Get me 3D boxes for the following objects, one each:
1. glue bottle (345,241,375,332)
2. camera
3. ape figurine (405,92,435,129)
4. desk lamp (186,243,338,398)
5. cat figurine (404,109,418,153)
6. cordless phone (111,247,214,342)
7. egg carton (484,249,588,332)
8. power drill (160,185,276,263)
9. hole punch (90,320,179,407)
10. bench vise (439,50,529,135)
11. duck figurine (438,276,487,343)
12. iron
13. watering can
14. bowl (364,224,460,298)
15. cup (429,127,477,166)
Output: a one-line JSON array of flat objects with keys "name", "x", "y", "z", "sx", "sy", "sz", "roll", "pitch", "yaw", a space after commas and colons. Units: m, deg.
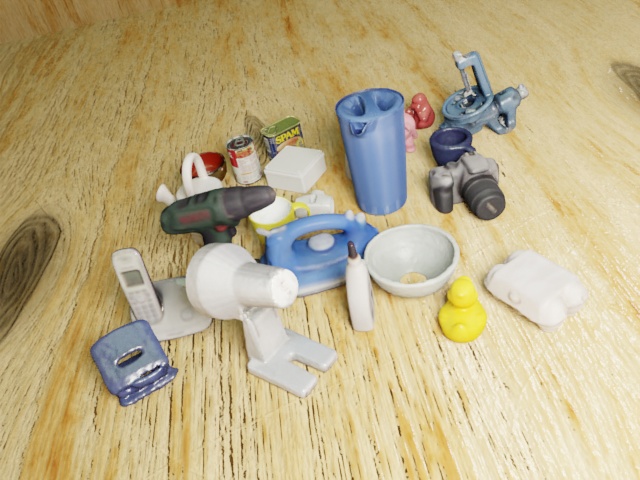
[{"name": "glue bottle", "x": 0.063, "y": 0.068, "z": 0.938, "sx": 0.037, "sy": 0.173, "sz": 0.078, "roll": -4, "pitch": 40, "yaw": 11}, {"name": "camera", "x": 0.301, "y": -0.105, "z": 1.141, "sx": 0.143, "sy": 0.101, "sz": 0.136, "roll": -13, "pitch": 39, "yaw": -1}, {"name": "ape figurine", "x": 0.249, "y": -0.324, "z": 1.428, "sx": 0.076, "sy": 0.092, "sz": 0.077, "roll": -14, "pitch": 39, "yaw": -1}, {"name": "desk lamp", "x": -0.091, "y": 0.112, "z": 0.894, "sx": 0.202, "sy": 0.214, "sz": 0.118, "roll": 17, "pitch": 47, "yaw": 31}, {"name": "cat figurine", "x": 0.194, "y": -0.271, "z": 1.358, "sx": 0.067, "sy": 0.118, "sz": 0.128, "roll": -2, "pitch": 40, "yaw": 13}, {"name": "cordless phone", "x": -0.273, "y": 0.085, "z": 0.998, "sx": 0.147, "sy": 0.185, "sz": 0.094, "roll": -13, "pitch": 39, "yaw": -1}, {"name": "egg carton", "x": 0.347, "y": 0.080, "z": 0.930, "sx": 0.107, "sy": 0.069, "sz": 0.149, "roll": -31, "pitch": 42, "yaw": -21}, {"name": "power drill", "x": -0.171, "y": -0.009, "z": 1.067, "sx": 0.229, "sy": 0.209, "sz": 0.075, "roll": -3, "pitch": 40, "yaw": 12}, {"name": "hole punch", "x": -0.306, "y": 0.200, "z": 0.943, "sx": 0.109, "sy": 0.091, "sz": 0.100, "roll": -29, "pitch": 42, "yaw": -20}, {"name": "bench vise", "x": 0.369, "y": -0.346, "z": 1.320, "sx": 0.208, "sy": 0.220, "sz": 0.121, "roll": -25, "pitch": 40, "yaw": -15}, {"name": "duck figurine", "x": 0.228, "y": 0.105, "z": 0.919, "sx": 0.077, "sy": 0.086, "sz": 0.104, "roll": 3, "pitch": 41, "yaw": 18}, {"name": "iron", "x": 0.010, "y": 0.004, "z": 1.056, "sx": 0.258, "sy": 0.142, "sz": 0.118, "roll": -16, "pitch": 39, "yaw": -4}, {"name": "watering can", "x": -0.256, "y": -0.090, "z": 1.199, "sx": 0.173, "sy": 0.194, "sz": 0.100, "roll": -16, "pitch": 39, "yaw": -4}, {"name": "bowl", "x": 0.164, "y": 0.048, "z": 1.013, "sx": 0.167, "sy": 0.075, "sz": 0.167, "roll": -7, "pitch": 39, "yaw": 6}, {"name": "cup", "x": 0.294, "y": -0.180, "z": 1.240, "sx": 0.092, "sy": 0.095, "sz": 0.117, "roll": -30, "pitch": 42, "yaw": -20}]
